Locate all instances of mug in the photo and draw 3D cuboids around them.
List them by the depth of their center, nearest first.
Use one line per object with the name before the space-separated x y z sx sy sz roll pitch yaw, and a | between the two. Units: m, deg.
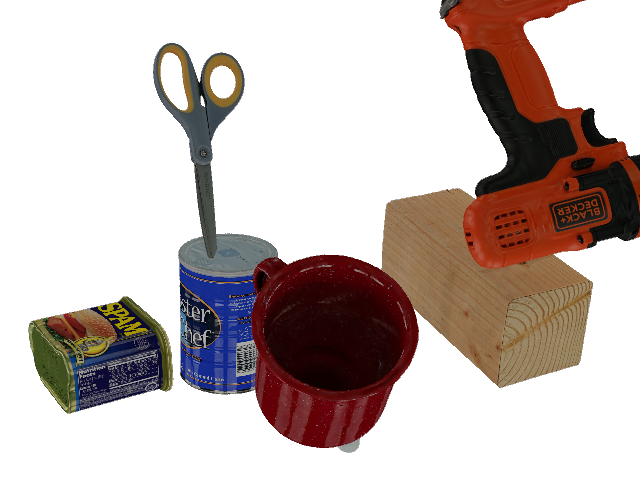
mug | -0.003 0.060 0.625 0.093 0.117 0.081 -31 -26 -25

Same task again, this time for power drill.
power drill | 0.164 -0.089 0.675 0.184 0.187 0.057 -15 -1 -5

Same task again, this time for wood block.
wood block | 0.147 0.036 0.996 0.090 0.090 0.206 -11 30 -24

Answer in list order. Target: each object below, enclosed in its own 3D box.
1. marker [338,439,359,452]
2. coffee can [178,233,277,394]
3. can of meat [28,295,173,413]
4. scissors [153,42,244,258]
marker | 0.026 0.116 0.823 0.020 0.121 0.020 3 37 -3
coffee can | -0.098 0.076 1.125 0.103 0.140 0.103 2 22 -1
can of meat | -0.177 0.090 0.852 0.083 0.057 0.102 -12 23 -29
scissors | -0.096 -0.092 0.995 0.096 0.202 0.016 -19 -2 -26
